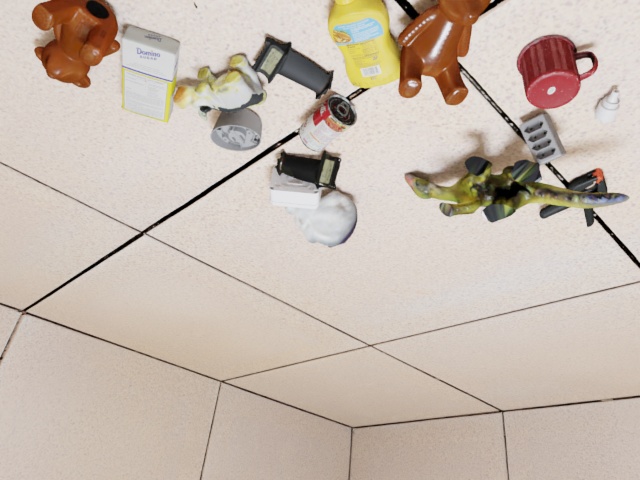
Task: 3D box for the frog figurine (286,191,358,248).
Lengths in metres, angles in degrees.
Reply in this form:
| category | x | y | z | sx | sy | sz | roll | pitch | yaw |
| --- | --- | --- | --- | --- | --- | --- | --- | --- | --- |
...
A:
| category | x | y | z | sx | sy | sz | roll | pitch | yaw |
| --- | --- | --- | --- | --- | --- | --- | --- | --- | --- |
| frog figurine | 0.004 | -0.061 | 1.204 | 0.158 | 0.125 | 0.136 | 33 | 107 | -20 |

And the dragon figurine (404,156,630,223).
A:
| category | x | y | z | sx | sy | sz | roll | pitch | yaw |
| --- | --- | --- | --- | --- | --- | --- | --- | --- | --- |
| dragon figurine | 0.372 | -0.095 | 1.054 | 0.411 | 0.122 | 0.243 | 9 | -175 | 15 |
